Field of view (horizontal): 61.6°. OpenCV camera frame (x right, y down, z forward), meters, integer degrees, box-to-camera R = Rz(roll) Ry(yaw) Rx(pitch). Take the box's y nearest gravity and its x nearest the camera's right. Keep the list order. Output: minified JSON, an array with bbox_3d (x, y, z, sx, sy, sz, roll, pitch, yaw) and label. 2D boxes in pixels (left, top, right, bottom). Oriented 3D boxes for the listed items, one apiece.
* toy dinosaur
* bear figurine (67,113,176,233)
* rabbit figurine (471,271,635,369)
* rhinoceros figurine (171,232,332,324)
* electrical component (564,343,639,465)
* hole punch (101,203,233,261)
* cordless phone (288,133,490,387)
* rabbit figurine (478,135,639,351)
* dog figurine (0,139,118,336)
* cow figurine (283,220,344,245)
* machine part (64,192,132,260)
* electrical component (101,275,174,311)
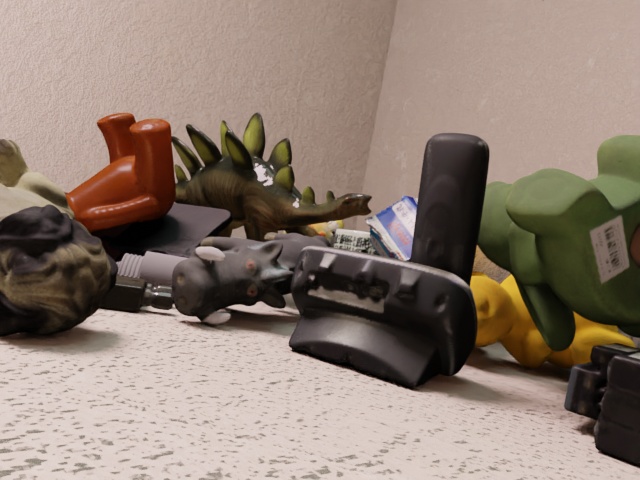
[{"bbox_3d":[-0.122,-0.061,0.722,0.472,0.198,0.105,2,17,43],"label":"toy dinosaur"},{"bbox_3d":[-0.258,-0.051,0.568,0.196,0.131,0.120,-23,30,-37],"label":"bear figurine"},{"bbox_3d":[0.189,0.065,0.528,0.173,0.121,0.162,2,-1,-19],"label":"rabbit figurine"},{"bbox_3d":[-0.061,0.034,0.512,0.112,0.073,0.190,6,8,38],"label":"rhinoceros figurine"},{"bbox_3d":[0.223,0.103,0.318,0.134,0.058,0.115,11,-1,43],"label":"electrical component"},{"bbox_3d":[-0.168,0.021,0.631,0.142,0.092,0.116,12,30,22],"label":"hole punch"},{"bbox_3d":[0.053,0.006,0.416,0.147,0.184,0.088,11,6,30],"label":"cordless phone"},{"bbox_3d":[0.190,-0.001,0.419,0.121,0.159,0.170,-33,18,-10],"label":"rabbit figurine"},{"bbox_3d":[-0.207,0.009,0.401,0.191,0.121,0.172,23,13,18],"label":"dog figurine"},{"bbox_3d":[0.000,-0.001,0.777,0.098,0.068,0.167,-26,-3,-24],"label":"cow figurine"},{"bbox_3d":[-0.333,-0.020,0.736,0.201,0.087,0.201,11,-1,28],"label":"machine part"},{"bbox_3d":[-0.174,0.044,0.466,0.094,0.021,0.063,9,1,-17],"label":"electrical component"}]
